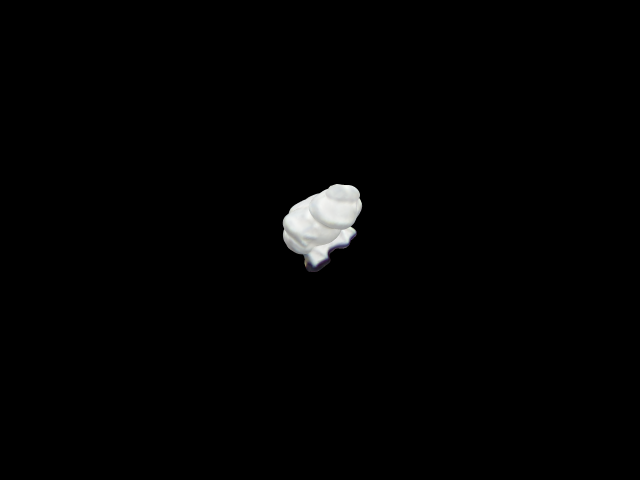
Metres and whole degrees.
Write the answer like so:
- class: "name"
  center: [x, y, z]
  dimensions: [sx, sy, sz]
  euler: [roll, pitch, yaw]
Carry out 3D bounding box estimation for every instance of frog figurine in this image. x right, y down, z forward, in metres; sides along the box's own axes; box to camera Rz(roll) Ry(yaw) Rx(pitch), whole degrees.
- class: "frog figurine"
  center: [0.003, -0.043, 0.850]
  dimensions: [0.138, 0.125, 0.155]
  euler: [-21, -34, -15]
